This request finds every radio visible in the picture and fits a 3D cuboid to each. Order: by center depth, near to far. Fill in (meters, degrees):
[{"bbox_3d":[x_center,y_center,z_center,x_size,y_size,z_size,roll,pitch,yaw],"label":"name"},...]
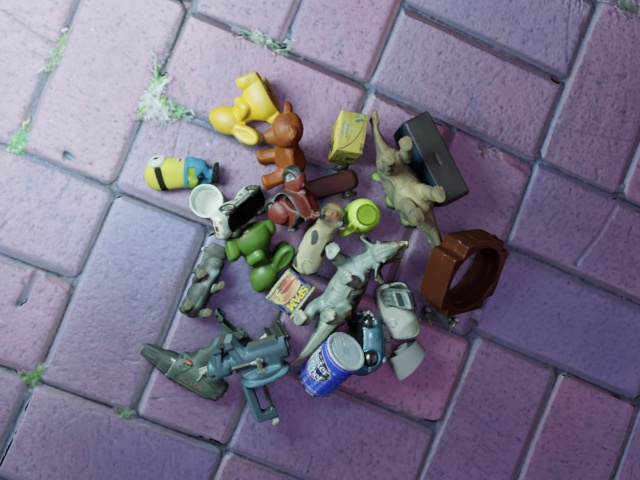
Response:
[{"bbox_3d":[0.276,-0.196,1.358,0.073,0.131,0.229,-26,91,-6],"label":"radio"}]

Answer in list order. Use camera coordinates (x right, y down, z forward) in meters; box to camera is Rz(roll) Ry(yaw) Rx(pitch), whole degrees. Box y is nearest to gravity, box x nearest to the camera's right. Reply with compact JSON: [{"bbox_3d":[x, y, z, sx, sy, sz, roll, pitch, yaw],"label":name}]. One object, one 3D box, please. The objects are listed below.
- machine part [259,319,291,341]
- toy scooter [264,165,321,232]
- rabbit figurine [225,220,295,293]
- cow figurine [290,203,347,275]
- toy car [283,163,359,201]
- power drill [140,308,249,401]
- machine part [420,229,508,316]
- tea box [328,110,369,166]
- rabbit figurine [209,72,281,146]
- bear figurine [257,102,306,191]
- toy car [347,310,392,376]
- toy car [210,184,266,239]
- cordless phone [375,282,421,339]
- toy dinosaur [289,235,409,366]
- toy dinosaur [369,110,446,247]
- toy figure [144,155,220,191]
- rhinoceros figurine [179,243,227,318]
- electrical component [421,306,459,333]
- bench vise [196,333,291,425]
[{"bbox_3d":[-0.136,0.267,1.339,0.139,0.084,0.039,-44,136,4],"label":"machine part"},{"bbox_3d":[-0.059,-0.078,1.280,0.075,0.183,0.135,-29,73,-39],"label":"toy scooter"},{"bbox_3d":[-0.147,0.042,1.336,0.159,0.121,0.170,-21,109,-12],"label":"rabbit figurine"},{"bbox_3d":[-0.003,-0.004,1.328,0.085,0.127,0.195,27,89,-7],"label":"cow figurine"},{"bbox_3d":[-0.002,-0.130,1.364,0.202,0.053,0.089,-17,98,5],"label":"toy car"},{"bbox_3d":[-0.293,0.267,1.316,0.232,0.086,0.207,41,81,-5],"label":"power drill"},{"bbox_3d":[0.353,0.077,1.325,0.201,0.087,0.201,-7,119,-34],"label":"machine part"},{"bbox_3d":[0.066,-0.247,1.320,0.068,0.169,0.098,10,86,-6],"label":"tea box"},{"bbox_3d":[-0.188,-0.313,1.341,0.173,0.122,0.162,-23,100,8],"label":"rabbit figurine"},{"bbox_3d":[-0.096,-0.221,1.273,0.132,0.195,0.120,-15,65,0],"label":"bear figurine"},{"bbox_3d":[0.127,0.260,1.355,0.103,0.109,0.161,12,74,-32],"label":"toy car"},{"bbox_3d":[-0.190,-0.071,1.292,0.056,0.202,0.073,2,119,26],"label":"toy car"},{"bbox_3d":[0.209,0.175,1.316,0.089,0.184,0.146,-16,90,-10],"label":"cordless phone"},{"bbox_3d":[0.059,0.136,1.330,0.131,0.192,0.404,42,106,35],"label":"toy dinosaur"},{"bbox_3d":[0.225,-0.099,1.316,0.105,0.198,0.471,-27,98,-5],"label":"toy dinosaur"},{"bbox_3d":[-0.340,-0.162,1.323,0.180,0.082,0.089,4,86,-8],"label":"toy figure"},{"bbox_3d":[-0.278,0.100,1.308,0.073,0.112,0.190,24,80,-21],"label":"rhinoceros figurine"},{"bbox_3d":[0.317,0.191,1.395,0.102,0.045,0.078,26,88,-5],"label":"electrical component"},{"bbox_3d":[-0.160,0.331,1.257,0.224,0.129,0.240,-19,100,-12],"label":"bench vise"}]
